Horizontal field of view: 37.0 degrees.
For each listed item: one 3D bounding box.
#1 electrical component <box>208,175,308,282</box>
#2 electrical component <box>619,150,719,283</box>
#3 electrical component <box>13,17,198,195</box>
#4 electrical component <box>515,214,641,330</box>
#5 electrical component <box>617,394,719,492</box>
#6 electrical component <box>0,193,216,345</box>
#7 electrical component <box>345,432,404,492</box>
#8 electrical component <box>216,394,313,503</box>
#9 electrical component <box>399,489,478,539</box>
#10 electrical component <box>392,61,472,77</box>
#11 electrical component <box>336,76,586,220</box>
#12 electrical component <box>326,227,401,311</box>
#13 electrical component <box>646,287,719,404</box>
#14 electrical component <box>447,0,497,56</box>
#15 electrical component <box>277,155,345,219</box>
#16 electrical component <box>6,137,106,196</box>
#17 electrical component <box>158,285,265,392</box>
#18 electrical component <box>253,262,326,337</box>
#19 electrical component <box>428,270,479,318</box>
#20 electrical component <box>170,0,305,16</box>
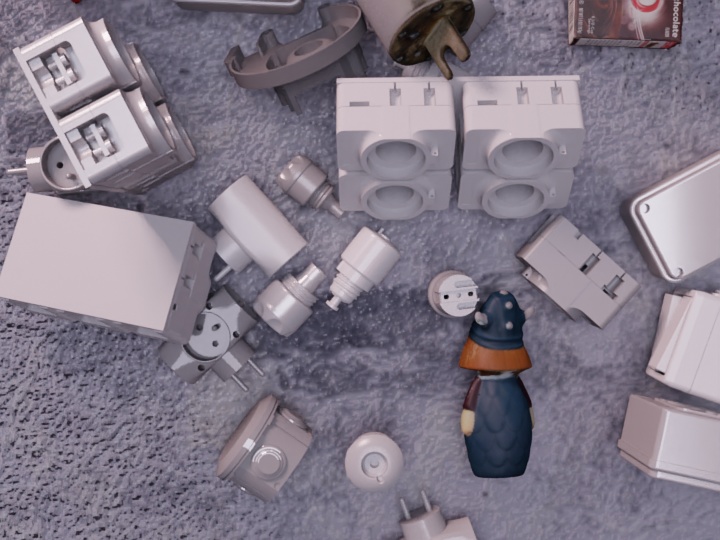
[{"bbox_3d":[-0.098,-0.024,0.896,0.079,0.043,0.077,-42,92,2],"label":"electrical component"},{"bbox_3d":[0.283,-0.047,0.886,0.113,0.057,0.078,-28,92,2],"label":"electrical component"},{"bbox_3d":[-0.184,-0.120,0.821,0.060,0.186,0.105,-27,92,1],"label":"electrical component"},{"bbox_3d":[0.177,0.004,0.892,0.089,0.050,0.055,42,92,-1],"label":"electrical component"},{"bbox_3d":[0.277,0.142,0.869,0.109,0.108,0.056,12,90,0],"label":"electrical component"},{"bbox_3d":[-0.202,0.000,0.867,0.150,0.061,0.089,10,77,16],"label":"electrical component"},{"bbox_3d":[0.012,0.155,0.894,0.048,0.062,0.048,0,92,0],"label":"electrical component"},{"bbox_3d":[-0.079,0.147,0.886,0.051,0.080,0.080,35,92,-7],"label":"electrical component"},{"bbox_3d":[0.057,0.225,0.906,0.077,0.043,0.079,-21,92,1],"label":"electrical component"},{"bbox_3d":[0.063,-0.154,0.891,0.078,0.040,0.040,29,92,-1],"label":"electrical component"},{"bbox_3d":[0.076,-0.095,0.853,0.186,0.105,0.060,-1,58,0],"label":"electrical component"},{"bbox_3d":[0.000,0.000,0.898,0.040,0.040,0.078,38,93,-1],"label":"electrical component"},{"bbox_3d":[0.279,0.053,0.888,0.061,0.061,0.096,19,92,0],"label":"electrical component"},{"bbox_3d":[0.077,-0.208,0.882,0.055,0.055,0.047,36,96,-1],"label":"electrical component"},{"bbox_3d":[-0.038,-0.066,0.898,0.061,0.035,0.035,40,92,-4],"label":"electrical component"},{"bbox_3d":[-0.246,-0.083,0.877,0.079,0.077,0.044,-6,93,1],"label":"electrical component"},{"bbox_3d":[-0.114,0.067,0.900,0.077,0.044,0.079,-44,92,2],"label":"electrical component"},{"bbox_3d":[-0.055,0.022,0.898,0.043,0.043,0.062,43,91,-2],"label":"electrical component"},{"bbox_3d":[0.079,0.020,0.894,0.040,0.046,0.040,0,91,-4],"label":"electrical component"},{"bbox_3d":[-0.100,-0.253,0.879,0.113,0.057,0.078,3,93,0],"label":"electrical component"}]
